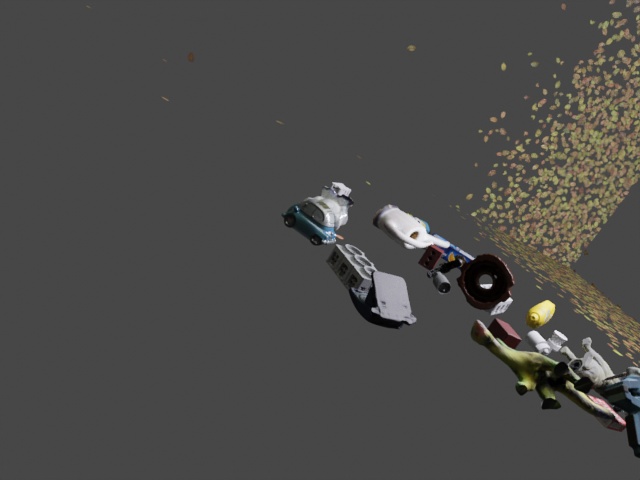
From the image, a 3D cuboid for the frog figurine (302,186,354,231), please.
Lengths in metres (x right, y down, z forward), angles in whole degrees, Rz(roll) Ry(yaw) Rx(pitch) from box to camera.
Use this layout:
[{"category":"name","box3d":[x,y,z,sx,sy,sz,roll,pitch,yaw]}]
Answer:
[{"category":"frog figurine","box3d":[0.005,-0.078,1.544,0.138,0.120,0.162,43,55,12]}]

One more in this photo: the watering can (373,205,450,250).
[{"category":"watering can","box3d":[0.331,-0.032,1.890,0.227,0.103,0.347,41,20,32]}]

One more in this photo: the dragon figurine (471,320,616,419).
[{"category":"dragon figurine","box3d":[0.530,0.314,1.287,0.406,0.122,0.246,33,6,-23]}]
